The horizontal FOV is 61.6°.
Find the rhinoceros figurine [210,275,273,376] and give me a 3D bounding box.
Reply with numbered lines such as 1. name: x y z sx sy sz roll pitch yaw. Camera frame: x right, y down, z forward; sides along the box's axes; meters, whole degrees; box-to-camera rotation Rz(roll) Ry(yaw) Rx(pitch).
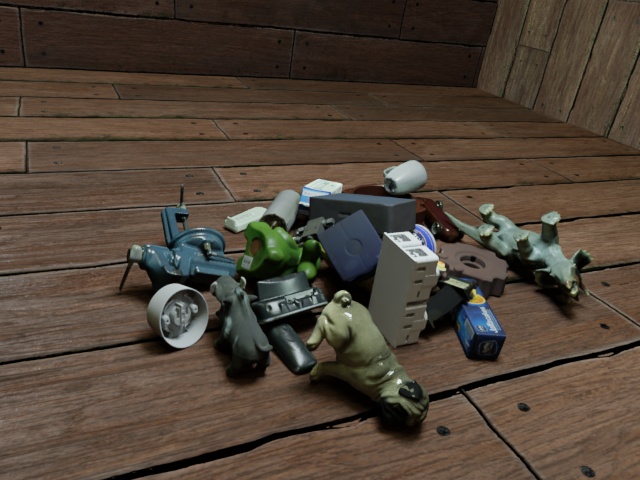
1. rhinoceros figurine: -0.141 0.139 0.909 0.073 0.112 0.190 -8 39 -24

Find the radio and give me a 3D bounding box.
1. radio: 0.098 -0.062 1.224 0.230 0.073 0.131 10 14 37

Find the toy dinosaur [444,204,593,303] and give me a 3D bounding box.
1. toy dinosaur: 0.485 0.019 1.304 0.131 0.192 0.405 -40 28 -12

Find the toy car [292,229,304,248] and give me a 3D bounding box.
1. toy car: -0.003 -0.004 1.271 0.074 0.056 0.202 19 22 20

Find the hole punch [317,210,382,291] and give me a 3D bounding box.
1. hole punch: 0.068 0.017 1.054 0.142 0.092 0.116 -30 54 0

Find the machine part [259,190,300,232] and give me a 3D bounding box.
1. machine part: -0.097 -0.063 1.350 0.079 0.079 0.243 12 28 6

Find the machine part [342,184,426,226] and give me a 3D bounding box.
1. machine part: 0.166 -0.078 1.444 0.201 0.087 0.202 -16 34 -38

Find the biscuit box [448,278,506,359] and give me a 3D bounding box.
1. biscuit box: 0.301 0.150 1.066 0.063 0.059 0.203 6 27 -6

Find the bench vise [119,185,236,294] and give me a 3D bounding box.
1. bench vise: -0.286 0.010 1.085 0.223 0.128 0.241 2 44 -28

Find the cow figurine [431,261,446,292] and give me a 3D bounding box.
1. cow figurine: 0.217 0.086 1.147 0.068 0.098 0.167 31 18 25

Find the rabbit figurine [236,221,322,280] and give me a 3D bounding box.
1. rabbit figurine: -0.061 0.031 1.116 0.170 0.121 0.159 15 -10 -38

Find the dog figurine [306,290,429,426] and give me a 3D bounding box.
1. dog figurine: 0.089 0.182 0.834 0.191 0.172 0.121 18 39 33

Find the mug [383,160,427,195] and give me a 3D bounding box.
1. mug: 0.217 -0.169 1.457 0.107 0.080 0.110 -26 48 -36

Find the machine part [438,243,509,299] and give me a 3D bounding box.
1. machine part: 0.351 0.067 1.250 0.179 0.056 0.179 8 26 -4

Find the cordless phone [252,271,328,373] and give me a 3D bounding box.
1. cordless phone: -0.036 0.151 0.971 0.146 0.088 0.184 -11 44 -35

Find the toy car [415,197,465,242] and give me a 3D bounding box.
1. toy car: 0.322 -0.059 1.488 0.089 0.053 0.202 3 31 -20

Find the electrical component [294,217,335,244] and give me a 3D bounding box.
1. electrical component: -0.013 -0.020 1.166 0.094 0.021 0.063 -17 33 30

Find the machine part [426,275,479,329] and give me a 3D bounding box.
1. machine part: 0.241 0.116 1.054 0.139 0.039 0.084 -36 34 -27

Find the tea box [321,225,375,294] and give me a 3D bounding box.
1. tea box: 0.079 0.047 1.145 0.170 0.098 0.068 31 75 35
